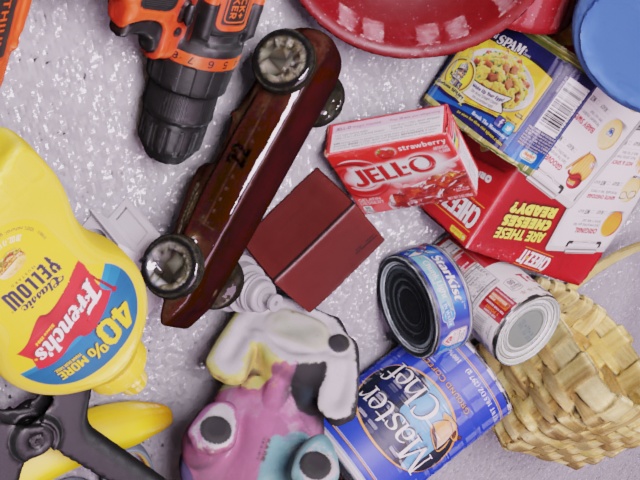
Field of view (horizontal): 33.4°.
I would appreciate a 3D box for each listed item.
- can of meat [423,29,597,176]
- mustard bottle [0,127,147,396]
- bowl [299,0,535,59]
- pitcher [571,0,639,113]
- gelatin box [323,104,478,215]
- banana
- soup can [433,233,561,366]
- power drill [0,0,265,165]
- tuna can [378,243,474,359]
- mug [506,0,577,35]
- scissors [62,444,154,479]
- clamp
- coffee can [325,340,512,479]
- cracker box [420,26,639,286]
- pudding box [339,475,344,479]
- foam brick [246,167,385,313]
[{"bbox_3d":[0.132,-0.105,0.738,0.057,0.102,0.084,18,111,-49],"label":"can of meat"},{"bbox_3d":[-0.150,0.032,0.590,0.096,0.058,0.191,-45,137,-11],"label":"mustard bottle"},{"bbox_3d":[0.058,-0.187,0.622,0.162,0.055,0.162,0,134,0],"label":"bowl"},{"bbox_3d":[0.263,-0.195,0.685,0.242,0.145,0.149,-49,120,-32],"label":"pitcher"},{"bbox_3d":[0.057,-0.054,0.736,0.089,0.030,0.073,-8,144,22],"label":"gelatin box"},{"bbox_3d":[-0.195,0.159,0.737,0.197,0.037,0.069,-33,150,-13],"label":"banana"},{"bbox_3d":[0.133,0.045,0.852,0.068,0.102,0.068,-20,131,-25],"label":"soup can"},{"bbox_3d":[-0.112,-0.114,0.555,0.187,0.057,0.185,-14,133,-47],"label":"power drill"},{"bbox_3d":[0.080,0.048,0.826,0.033,0.086,0.086,-17,130,-25],"label":"tuna can"},{"bbox_3d":[0.142,-0.191,0.698,0.117,0.093,0.082,-43,154,-51],"label":"mug"},{"bbox_3d":[-0.167,0.236,0.829,0.096,0.016,0.202,-13,128,-28],"label":"scissors"},{"bbox_3d":[-0.191,0.129,0.675,0.164,0.036,0.210,-27,119,-23],"label":"clamp"},{"bbox_3d":[0.072,0.145,0.881,0.140,0.103,0.102,-37,137,-10],"label":"coffee can"},{"bbox_3d":[0.197,-0.082,0.830,0.163,0.072,0.214,17,111,-43],"label":"cracker box"},{"bbox_3d":[0.012,0.227,0.907,0.039,0.090,0.113,-50,137,6],"label":"pudding box"},{"bbox_3d":[-0.005,0.001,0.749,0.078,0.051,0.053,-44,139,-1],"label":"foam brick"}]
